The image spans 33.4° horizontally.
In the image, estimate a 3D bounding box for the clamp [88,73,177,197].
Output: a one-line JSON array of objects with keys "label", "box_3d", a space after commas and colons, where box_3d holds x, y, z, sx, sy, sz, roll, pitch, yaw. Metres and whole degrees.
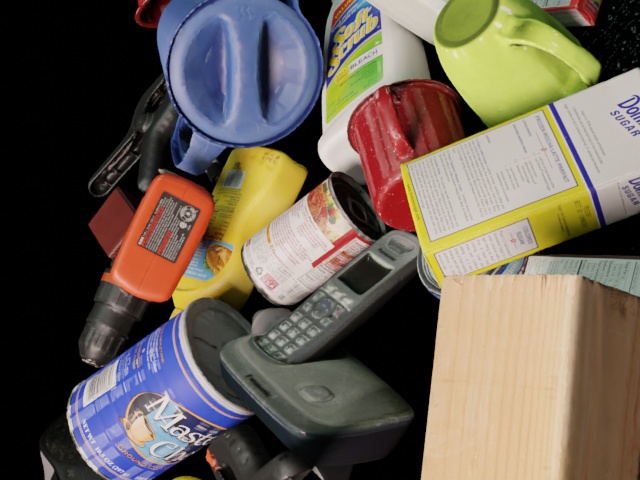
[{"label": "clamp", "box_3d": [-0.191, -0.115, 1.162, 0.120, 0.039, 0.171, -3, 57, 39]}]

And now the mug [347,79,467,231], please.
[{"label": "mug", "box_3d": [0.069, -0.067, 0.798, 0.093, 0.117, 0.081, -21, 52, 10]}]

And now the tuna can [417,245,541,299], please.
[{"label": "tuna can", "box_3d": [0.112, 0.009, 0.760, 0.086, 0.033, 0.086, -27, 47, 32]}]

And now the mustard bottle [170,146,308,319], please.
[{"label": "mustard bottle", "box_3d": [-0.083, 0.012, 0.942, 0.096, 0.058, 0.191, 9, 70, 54]}]

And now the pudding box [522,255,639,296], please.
[{"label": "pudding box", "box_3d": [0.171, 0.056, 0.662, 0.114, 0.039, 0.090, 2, 66, 45]}]

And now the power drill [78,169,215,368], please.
[{"label": "power drill", "box_3d": [-0.155, 0.023, 0.931, 0.184, 0.057, 0.188, -68, 13, -14]}]

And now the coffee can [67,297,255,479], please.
[{"label": "coffee can", "box_3d": [-0.121, 0.125, 0.868, 0.140, 0.102, 0.103, -35, 43, 25]}]

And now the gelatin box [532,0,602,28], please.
[{"label": "gelatin box", "box_3d": [0.183, -0.202, 0.837, 0.089, 0.030, 0.073, 6, 70, 49]}]

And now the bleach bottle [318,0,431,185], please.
[{"label": "bleach bottle", "box_3d": [0.041, -0.170, 0.940, 0.103, 0.068, 0.251, -35, 40, 29]}]

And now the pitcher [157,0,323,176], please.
[{"label": "pitcher", "box_3d": [-0.093, -0.165, 0.991, 0.149, 0.145, 0.243, -22, 21, -6]}]

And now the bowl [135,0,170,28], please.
[{"label": "bowl", "box_3d": [-0.130, -0.285, 1.122, 0.162, 0.161, 0.055, -26, 87, 32]}]

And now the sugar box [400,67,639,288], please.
[{"label": "sugar box", "box_3d": [0.147, -0.041, 0.709, 0.176, 0.048, 0.093, -19, 45, 9]}]

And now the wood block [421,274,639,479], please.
[{"label": "wood block", "box_3d": [0.116, 0.128, 0.590, 0.091, 0.090, 0.206, -2, 77, 44]}]

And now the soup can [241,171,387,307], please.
[{"label": "soup can", "box_3d": [-0.006, 0.001, 0.862, 0.102, 0.068, 0.068, -37, 42, 24]}]

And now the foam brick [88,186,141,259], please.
[{"label": "foam brick", "box_3d": [-0.188, -0.008, 1.073, 0.051, 0.053, 0.078, -52, 37, 5]}]

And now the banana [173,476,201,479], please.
[{"label": "banana", "box_3d": [-0.087, 0.249, 0.800, 0.070, 0.037, 0.198, -47, 39, 23]}]

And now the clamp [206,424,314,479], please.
[{"label": "clamp", "box_3d": [-0.037, 0.178, 0.738, 0.036, 0.164, 0.210, -17, 26, -19]}]

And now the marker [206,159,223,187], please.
[{"label": "marker", "box_3d": [-0.116, -0.088, 1.079, 0.020, 0.020, 0.121, -47, 39, 11]}]
